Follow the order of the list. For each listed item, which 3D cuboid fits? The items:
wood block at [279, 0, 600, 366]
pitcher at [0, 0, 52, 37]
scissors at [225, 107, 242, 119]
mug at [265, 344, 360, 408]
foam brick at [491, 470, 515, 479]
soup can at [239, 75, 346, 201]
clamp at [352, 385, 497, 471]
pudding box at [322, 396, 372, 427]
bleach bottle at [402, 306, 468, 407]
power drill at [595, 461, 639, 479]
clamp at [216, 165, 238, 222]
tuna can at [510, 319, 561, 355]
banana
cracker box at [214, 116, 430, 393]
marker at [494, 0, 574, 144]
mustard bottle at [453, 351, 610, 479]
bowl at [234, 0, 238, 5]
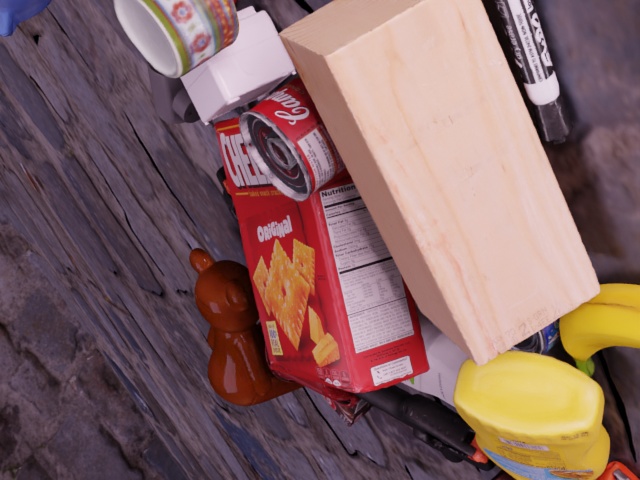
[{"bbox_3d":[0.071,-0.044,0.612,0.206,0.090,0.091,62,174,-24],"label":"wood block"},{"bbox_3d":[-0.285,-0.304,0.957,0.149,0.145,0.243,43,159,-10],"label":"pitcher"},{"bbox_3d":[-0.056,-0.070,0.954,0.096,0.016,0.201,-115,-1,-59],"label":"scissors"},{"bbox_3d":[0.009,0.120,1.065,0.082,0.093,0.117,20,135,49],"label":"mug"},{"bbox_3d":[0.174,0.220,0.923,0.051,0.053,0.078,47,160,14],"label":"foam brick"},{"bbox_3d":[0.008,-0.081,0.695,0.068,0.102,0.068,44,160,21],"label":"soup can"},{"bbox_3d":[0.108,0.168,0.939,0.164,0.036,0.210,36,170,-21],"label":"clamp"},{"bbox_3d":[0.020,0.150,1.171,0.090,0.039,0.113,47,160,16],"label":"pudding box"},{"bbox_3d":[0.067,0.083,0.915,0.251,0.068,0.102,30,155,42],"label":"bleach bottle"},{"bbox_3d":[0.165,0.257,0.806,0.057,0.187,0.184,47,159,11],"label":"power drill"},{"bbox_3d":[-0.059,-0.020,1.007,0.120,0.039,0.171,49,176,8],"label":"clamp"},{"bbox_3d":[0.132,0.040,0.730,0.086,0.033,0.086,45,160,21],"label":"tuna can"},{"bbox_3d":[0.194,0.054,0.618,0.069,0.037,0.198,38,165,-14],"label":"banana"},{"bbox_3d":[-0.005,0.001,0.820,0.164,0.072,0.214,2,107,65],"label":"cracker box"},{"bbox_3d":[0.109,-0.102,0.556,0.020,0.020,0.121,25,147,53],"label":"marker"},{"bbox_3d":[0.159,0.140,0.771,0.096,0.058,0.191,7,155,21],"label":"mustard bottle"},{"bbox_3d":[-0.093,-0.227,0.739,0.162,0.055,0.162,44,160,21],"label":"bowl"}]
